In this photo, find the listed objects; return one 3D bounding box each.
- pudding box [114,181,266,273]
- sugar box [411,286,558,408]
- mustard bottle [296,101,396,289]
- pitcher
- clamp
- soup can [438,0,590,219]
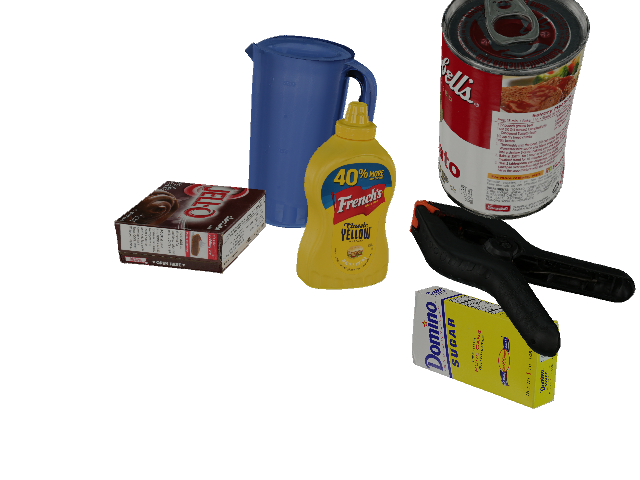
[{"bbox_3d":[-0.102,-0.013,0.861,0.090,0.039,0.113,5,23,14],"label":"pudding box"},{"bbox_3d":[0.181,0.117,1.199,0.177,0.093,0.048,14,18,43],"label":"sugar box"},{"bbox_3d":[0.030,-0.047,1.096,0.096,0.192,0.058,-3,21,-22],"label":"mustard bottle"},{"bbox_3d":[-0.024,-0.142,1.415,0.144,0.243,0.149,-3,24,-21],"label":"pitcher"},{"bbox_3d":[0.144,0.017,0.790,0.120,0.039,0.172,-13,41,-40],"label":"clamp"},{"bbox_3d":[0.093,-0.068,0.532,0.068,0.068,0.102,0,-40,5],"label":"soup can"}]
